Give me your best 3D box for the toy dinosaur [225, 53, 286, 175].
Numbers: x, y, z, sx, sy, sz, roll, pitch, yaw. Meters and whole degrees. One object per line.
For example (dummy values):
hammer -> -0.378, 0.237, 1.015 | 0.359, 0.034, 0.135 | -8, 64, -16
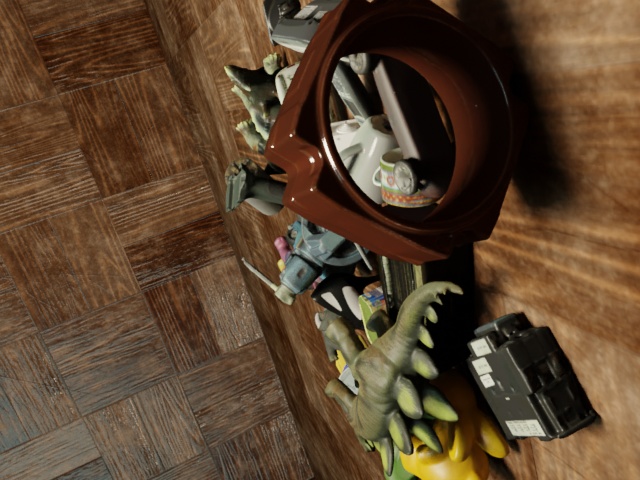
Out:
toy dinosaur -> -0.075, -0.202, 1.031 | 0.192, 0.131, 0.404 | 59, 170, 28

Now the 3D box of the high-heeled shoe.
high-heeled shoe -> 0.076, 0.165, 0.948 | 0.086, 0.145, 0.248 | -151, 44, -68

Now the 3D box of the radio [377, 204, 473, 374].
radio -> 0.139, 0.060, 0.730 | 0.131, 0.073, 0.229 | 46, 153, 53

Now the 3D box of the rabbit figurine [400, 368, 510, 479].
rabbit figurine -> 0.191, 0.276, 0.786 | 0.162, 0.122, 0.173 | -164, 72, -79

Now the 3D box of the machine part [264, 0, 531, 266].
machine part -> 0.070, -0.094, 0.463 | 0.201, 0.201, 0.087 | 26, 167, -19

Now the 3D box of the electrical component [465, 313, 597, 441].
electrical component -> 0.225, 0.152, 0.603 | 0.134, 0.058, 0.115 | 65, 162, 13

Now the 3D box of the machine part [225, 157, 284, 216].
machine part -> -0.134, -0.112, 1.153 | 0.079, 0.079, 0.243 | 62, -171, 19

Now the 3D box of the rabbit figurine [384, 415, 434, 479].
rabbit figurine -> 0.164, 0.336, 0.958 | 0.158, 0.121, 0.170 | 90, 168, -45

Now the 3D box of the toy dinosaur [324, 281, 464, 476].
toy dinosaur -> 0.098, 0.187, 0.729 | 0.199, 0.105, 0.470 | 51, 151, 39

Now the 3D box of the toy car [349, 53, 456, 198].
toy car -> 0.096, -0.142, 0.577 | 0.202, 0.089, 0.053 | 67, 161, -1

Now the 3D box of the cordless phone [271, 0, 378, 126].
cordless phone -> 0.024, -0.231, 0.744 | 0.184, 0.089, 0.147 | 55, 173, -32

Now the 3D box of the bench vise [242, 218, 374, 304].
bench vise -> 0.006, 0.005, 0.824 | 0.129, 0.223, 0.240 | 50, 172, -2

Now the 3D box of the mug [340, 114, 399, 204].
mug -> 0.065, -0.110, 0.709 | 0.107, 0.109, 0.081 | 107, 146, -45

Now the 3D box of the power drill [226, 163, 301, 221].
power drill -> -0.073, -0.076, 1.031 | 0.232, 0.207, 0.086 | 148, 133, -64

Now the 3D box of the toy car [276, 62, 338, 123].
toy car -> -0.005, -0.177, 0.841 | 0.056, 0.073, 0.201 | -98, -15, -63

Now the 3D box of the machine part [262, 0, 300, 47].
machine part -> -0.068, -0.375, 0.908 | 0.139, 0.039, 0.084 | -148, 47, -67

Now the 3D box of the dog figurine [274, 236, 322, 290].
dog figurine -> -0.008, 0.067, 1.176 | 0.219, 0.108, 0.191 | 44, 151, 50

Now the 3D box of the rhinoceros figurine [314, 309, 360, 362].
rhinoceros figurine -> 0.036, 0.175, 1.052 | 0.190, 0.073, 0.112 | 78, 174, -76

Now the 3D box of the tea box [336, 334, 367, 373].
tea box -> 0.102, 0.312, 1.204 | 0.170, 0.068, 0.098 | 57, 161, 38

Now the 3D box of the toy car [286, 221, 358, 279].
toy car -> 0.017, 0.009, 1.014 | 0.162, 0.103, 0.109 | 49, -171, 34
